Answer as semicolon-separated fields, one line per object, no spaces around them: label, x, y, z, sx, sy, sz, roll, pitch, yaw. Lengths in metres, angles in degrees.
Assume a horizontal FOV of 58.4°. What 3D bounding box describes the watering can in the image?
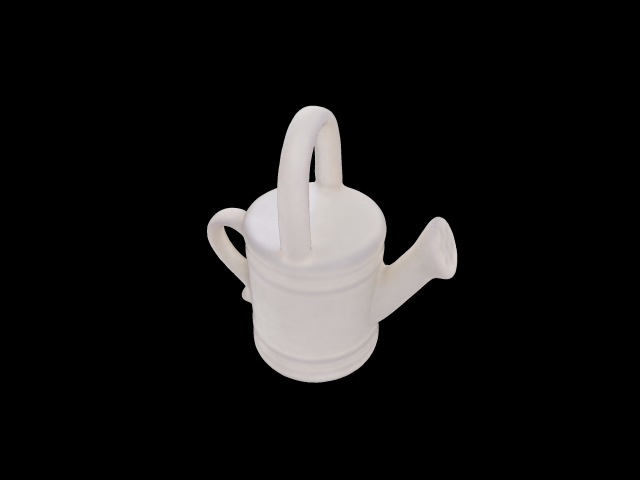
watering can;0.004;0.000;0.402;0.173;0.194;0.101;-3;39;-3
